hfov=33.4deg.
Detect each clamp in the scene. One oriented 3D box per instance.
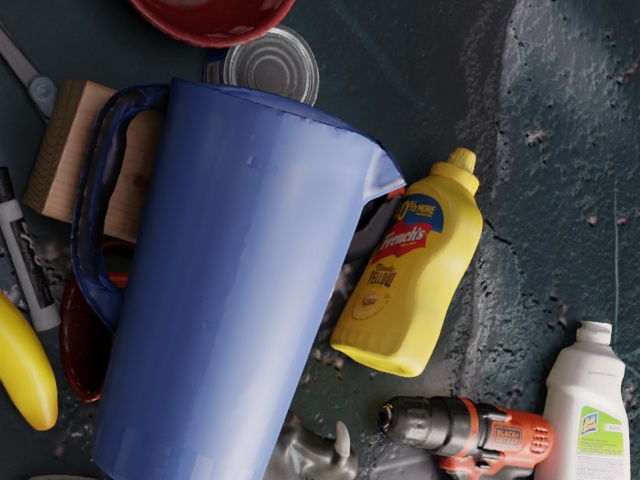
[{"bbox_3d":[-0.006,0.001,0.844,0.171,0.039,0.120,-17,107,-22],"label":"clamp"}]

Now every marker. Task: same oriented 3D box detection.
[{"bbox_3d":[-0.206,0.004,0.734,0.020,0.020,0.121,-22,103,-28],"label":"marker"}]

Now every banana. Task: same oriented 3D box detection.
[{"bbox_3d":[-0.242,0.052,0.709,0.197,0.037,0.069,38,94,-24],"label":"banana"}]

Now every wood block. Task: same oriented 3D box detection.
[{"bbox_3d":[-0.085,-0.033,0.736,0.205,0.090,0.091,19,90,-24],"label":"wood block"}]

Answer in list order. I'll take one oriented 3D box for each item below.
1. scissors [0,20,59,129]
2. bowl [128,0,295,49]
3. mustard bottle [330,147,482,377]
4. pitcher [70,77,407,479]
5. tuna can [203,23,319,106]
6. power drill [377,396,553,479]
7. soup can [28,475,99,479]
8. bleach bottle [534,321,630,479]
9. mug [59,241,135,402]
[{"bbox_3d":[-0.175,-0.105,0.750,0.096,0.016,0.202,-26,105,-24],"label":"scissors"},{"bbox_3d":[-0.091,-0.217,0.773,0.161,0.055,0.162,-1,92,-30],"label":"bowl"},{"bbox_3d":[0.081,0.012,0.860,0.058,0.096,0.191,32,76,-27],"label":"mustard bottle"},{"bbox_3d":[-0.066,0.028,0.643,0.144,0.149,0.243,12,99,-39],"label":"pitcher"},{"bbox_3d":[-0.044,-0.123,0.817,0.086,0.034,0.086,-1,93,-31],"label":"tuna can"},{"bbox_3d":[0.115,0.229,0.911,0.184,0.057,0.187,13,85,-31],"label":"power drill"},{"bbox_3d":[-0.176,0.219,0.733,0.068,0.069,0.102,10,86,-31],"label":"soup can"},{"bbox_3d":[0.248,0.202,0.988,0.102,0.068,0.251,10,85,-31],"label":"bleach bottle"},{"bbox_3d":[-0.130,0.053,0.751,0.081,0.093,0.117,1,56,-36],"label":"mug"}]
